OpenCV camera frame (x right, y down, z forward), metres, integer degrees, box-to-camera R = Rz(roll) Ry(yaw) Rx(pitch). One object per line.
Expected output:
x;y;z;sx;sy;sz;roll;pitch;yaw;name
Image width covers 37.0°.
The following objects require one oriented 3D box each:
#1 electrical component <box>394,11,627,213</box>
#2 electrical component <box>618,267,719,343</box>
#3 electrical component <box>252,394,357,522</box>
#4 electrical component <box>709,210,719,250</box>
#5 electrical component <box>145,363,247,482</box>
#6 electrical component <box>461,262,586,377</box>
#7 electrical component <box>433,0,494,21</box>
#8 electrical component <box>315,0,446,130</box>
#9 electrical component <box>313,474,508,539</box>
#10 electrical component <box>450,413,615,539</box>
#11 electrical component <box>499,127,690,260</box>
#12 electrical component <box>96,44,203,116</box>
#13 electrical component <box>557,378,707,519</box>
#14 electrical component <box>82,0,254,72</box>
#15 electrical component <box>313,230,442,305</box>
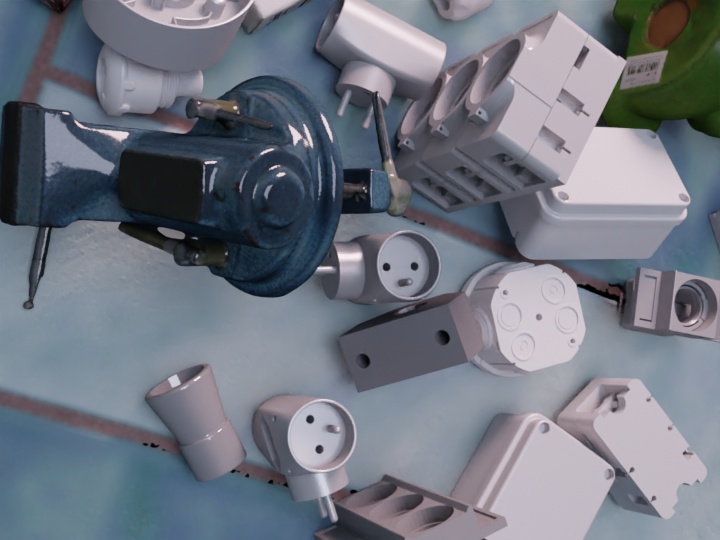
0.085;-0.097;0.684;0.062;0.150;0.089;33;75;-17;electrical component
0.224;0.026;0.774;0.081;0.064;0.042;12;81;-20;electrical component
-0.030;0.117;0.662;0.043;0.077;0.079;-18;93;-21;electrical component
0.359;-0.026;0.830;0.150;0.062;0.089;-19;92;-21;electrical component
-0.097;0.096;0.659;0.044;0.044;0.065;-29;101;-20;electrical component
0.110;0.033;0.736;0.080;0.051;0.080;2;85;-21;electrical component
0.083;-0.199;0.754;0.061;0.035;0.035;-27;95;-23;electrical component
0.008;-0.132;0.714;0.077;0.044;0.079;24;78;-17;electrical component
0.031;0.171;0.658;0.079;0.121;0.063;-21;96;-21;electrical component
0.109;0.160;0.722;0.078;0.057;0.113;36;74;-15;electrical component
0.159;-0.054;0.742;0.113;0.057;0.078;-1;53;-21;electrical component
-0.129;-0.117;0.662;0.062;0.048;0.048;0;86;-28;electrical component
0.188;0.123;0.756;0.050;0.056;0.089;-42;100;-19;electrical component
-0.113;-0.167;0.636;0.099;0.064;0.099;16;43;-16;electrical component
0.000;0.000;0.683;0.079;0.077;0.043;-1;87;-21;electrical component
